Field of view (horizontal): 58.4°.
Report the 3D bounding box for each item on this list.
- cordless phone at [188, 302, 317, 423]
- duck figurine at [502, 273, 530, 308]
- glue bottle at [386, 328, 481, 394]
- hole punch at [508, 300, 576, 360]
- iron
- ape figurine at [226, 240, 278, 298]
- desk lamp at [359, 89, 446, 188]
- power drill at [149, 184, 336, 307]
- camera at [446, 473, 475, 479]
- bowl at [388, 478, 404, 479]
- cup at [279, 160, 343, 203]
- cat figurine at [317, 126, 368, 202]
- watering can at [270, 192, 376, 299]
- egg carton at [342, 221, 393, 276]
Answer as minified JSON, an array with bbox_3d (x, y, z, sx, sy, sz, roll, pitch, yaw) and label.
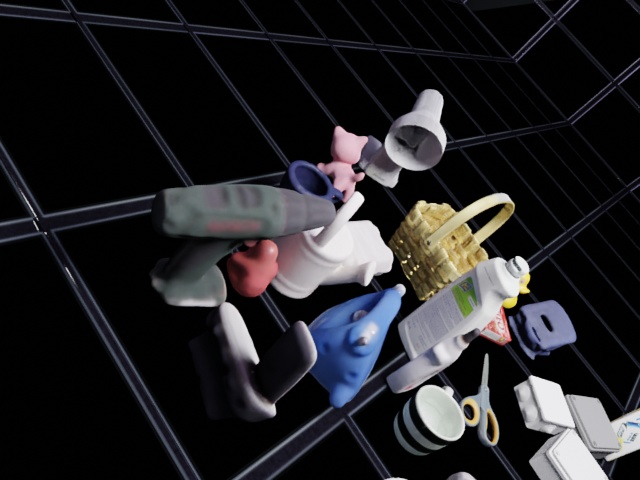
[{"bbox_3d":[-0.070,0.126,0.684,0.094,0.184,0.147,-2,56,-44],"label":"cordless phone"},{"bbox_3d":[0.423,0.089,1.276,0.078,0.086,0.104,-1,56,-44],"label":"duck figurine"},{"bbox_3d":[0.181,0.181,0.881,0.078,0.172,0.037,-9,61,-48],"label":"glue bottle"},{"bbox_3d":[0.476,0.190,1.225,0.101,0.091,0.108,8,50,-39],"label":"hole punch"},{"bbox_3d":[0.070,0.125,0.856,0.118,0.141,0.259,46,36,2],"label":"iron"},{"bbox_3d":[-0.090,0.034,0.831,0.078,0.092,0.076,26,40,-23],"label":"ape figurine"},{"bbox_3d":[0.181,-0.215,1.229,0.118,0.213,0.203,33,38,-15],"label":"desk lamp"},{"bbox_3d":[-0.119,0.002,0.737,0.230,0.208,0.075,7,50,-40],"label":"power drill"},{"bbox_3d":[0.225,0.404,0.769,0.143,0.100,0.137,33,38,-16],"label":"camera"},{"bbox_3d":[0.091,0.381,0.685,0.168,0.074,0.167,26,40,-24],"label":"bowl"},{"bbox_3d":[-0.028,-0.072,0.991,0.118,0.094,0.091,17,45,-33],"label":"cup"},{"bbox_3d":[0.052,-0.156,1.129,0.067,0.117,0.127,10,48,-38],"label":"cat figurine"},{"bbox_3d":[0.009,0.002,0.871,0.173,0.193,0.101,31,38,-18],"label":"watering can"},{"bbox_3d":[0.059,0.020,1.007,0.151,0.069,0.107,-7,60,-47],"label":"egg carton"}]
